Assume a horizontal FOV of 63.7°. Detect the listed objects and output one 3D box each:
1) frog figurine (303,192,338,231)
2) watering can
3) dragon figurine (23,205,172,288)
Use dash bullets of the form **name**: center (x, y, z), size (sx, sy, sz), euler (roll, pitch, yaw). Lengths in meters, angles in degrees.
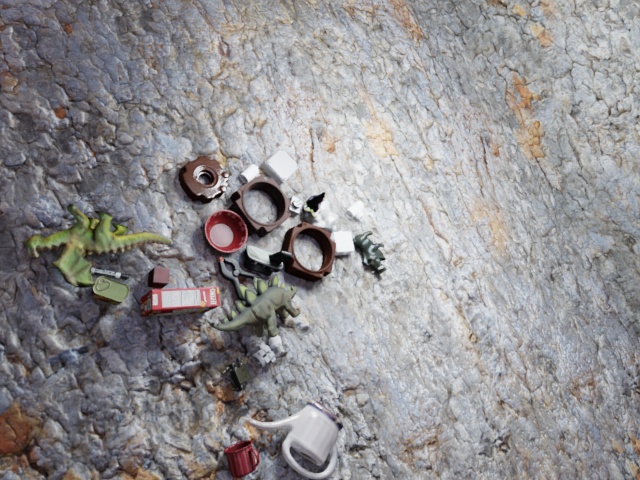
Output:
- **frog figurine**: center (0.006, -0.105, 2.082), size (0.156, 0.122, 0.140), euler (52, 36, -49)
- **watering can**: center (-0.059, 0.639, 1.731), size (0.346, 0.102, 0.229), euler (43, 56, -10)
- **dragon figurine**: center (-0.689, 0.036, 1.572), size (0.410, 0.120, 0.248), euler (16, 63, -6)
